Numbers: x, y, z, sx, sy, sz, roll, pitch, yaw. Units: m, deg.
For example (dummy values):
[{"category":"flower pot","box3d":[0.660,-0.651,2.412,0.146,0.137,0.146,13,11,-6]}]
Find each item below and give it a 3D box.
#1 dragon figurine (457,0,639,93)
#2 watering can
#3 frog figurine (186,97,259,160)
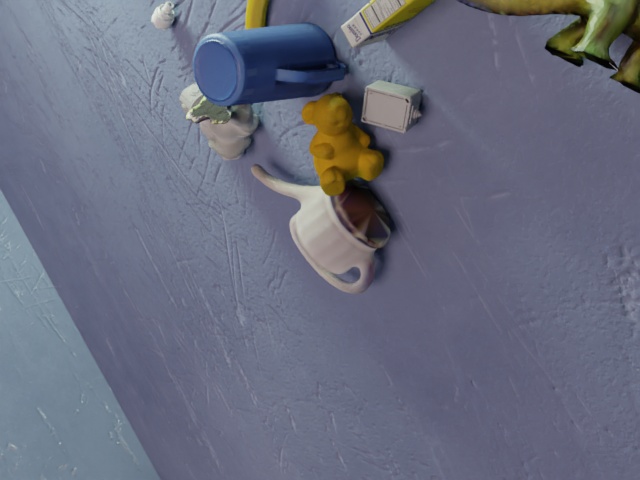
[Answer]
[{"category":"dragon figurine","box3d":[0.370,-0.305,0.576,0.414,0.123,0.239,37,115,18]},{"category":"watering can","box3d":[0.003,-0.051,1.017,0.348,0.105,0.220,54,136,3]},{"category":"frog figurine","box3d":[-0.192,-0.243,1.105,0.137,0.125,0.157,-7,154,19]}]
